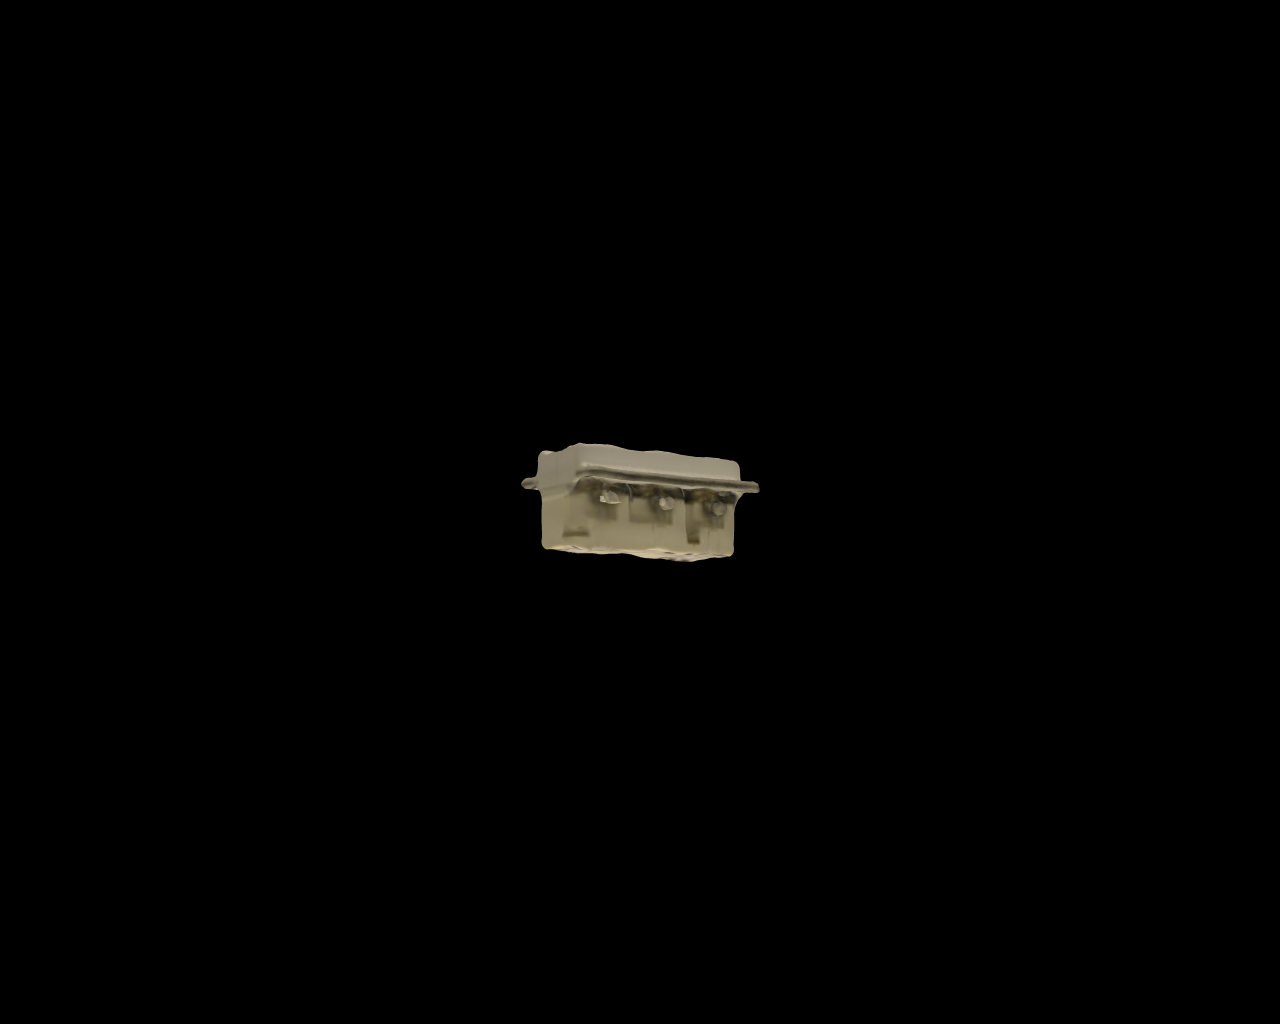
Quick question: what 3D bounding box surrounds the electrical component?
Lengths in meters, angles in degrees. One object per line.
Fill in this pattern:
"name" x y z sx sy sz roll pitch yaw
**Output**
"electrical component" 0.001 -0.003 0.650 0.121 0.063 0.078 5 -9 -36
